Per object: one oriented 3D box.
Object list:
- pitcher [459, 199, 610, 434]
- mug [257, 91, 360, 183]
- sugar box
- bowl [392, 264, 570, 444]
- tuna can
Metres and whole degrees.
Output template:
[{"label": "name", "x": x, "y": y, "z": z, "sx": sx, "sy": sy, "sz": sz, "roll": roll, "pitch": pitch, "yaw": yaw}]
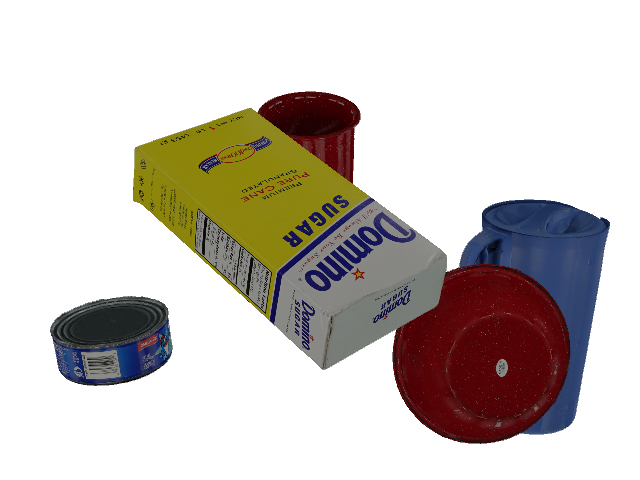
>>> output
[{"label": "pitcher", "x": 0.226, "y": 0.085, "z": 1.161, "sx": 0.149, "sy": 0.243, "sz": 0.145, "roll": 5, "pitch": 19, "yaw": 11}, {"label": "mug", "x": -0.022, "y": -0.081, "z": 0.976, "sx": 0.117, "sy": 0.081, "sz": 0.093, "roll": 9, "pitch": 35, "yaw": 13}, {"label": "sugar box", "x": -0.021, "y": -0.009, "z": 0.615, "sx": 0.093, "sy": 0.048, "sz": 0.176, "roll": -26, "pitch": 48, "yaw": -36}, {"label": "bowl", "x": 0.146, "y": 0.103, "z": 0.915, "sx": 0.162, "sy": 0.162, "sz": 0.055, "roll": 0, "pitch": 6, "yaw": -7}, {"label": "tuna can", "x": -0.152, "y": 0.073, "z": 0.783, "sx": 0.086, "sy": 0.034, "sz": 0.086, "roll": -5, "pitch": 20, "yaw": 2}]
